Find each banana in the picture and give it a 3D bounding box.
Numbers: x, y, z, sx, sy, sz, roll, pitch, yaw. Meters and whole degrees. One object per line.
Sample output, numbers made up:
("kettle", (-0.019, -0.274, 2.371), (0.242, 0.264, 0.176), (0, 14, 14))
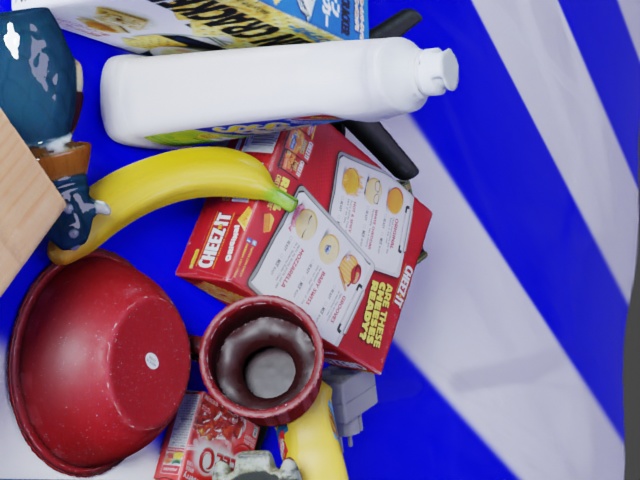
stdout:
("banana", (-0.111, -0.033, 0.769), (0.197, 0.070, 0.037), (-16, 139, -31))

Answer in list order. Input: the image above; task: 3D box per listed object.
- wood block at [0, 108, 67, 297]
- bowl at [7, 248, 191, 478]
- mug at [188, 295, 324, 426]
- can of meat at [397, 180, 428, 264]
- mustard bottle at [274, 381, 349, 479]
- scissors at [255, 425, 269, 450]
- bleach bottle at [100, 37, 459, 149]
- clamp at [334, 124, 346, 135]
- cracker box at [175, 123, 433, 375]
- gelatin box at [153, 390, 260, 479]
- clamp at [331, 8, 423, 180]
("wood block", (-0.234, 0.023, 0.551), (0.090, 0.090, 0.206), (62, 39, -35))
("bowl", (-0.139, 0.085, 0.743), (0.161, 0.055, 0.162), (6, 83, -60))
("mug", (-0.052, 0.096, 0.824), (0.081, 0.117, 0.093), (78, 23, -71))
("can of meat", (0.063, -0.009, 1.092), (0.101, 0.058, 0.084), (-32, 112, -57))
("mustard bottle", (-0.007, 0.178, 0.886), (0.096, 0.058, 0.191), (87, -10, -63))
("scissors", (-0.050, 0.131, 0.929), (0.201, 0.016, 0.096), (-54, 131, -47))
("bleach bottle", (-0.027, -0.107, 0.749), (0.102, 0.251, 0.068), (1, 87, -59))
("clamp", (0.003, -0.033, 1.006), (0.120, 0.039, 0.171), (-36, 121, -45))
("cracker box", (-0.006, 0.001, 0.914), (0.213, 0.072, 0.164), (36, 68, -44))
("gelatin box", (-0.087, 0.169, 0.848), (0.089, 0.030, 0.073), (45, 51, -48))
("clamp", (0.018, -0.133, 0.973), (0.209, 0.036, 0.164), (-6, 92, -38))
